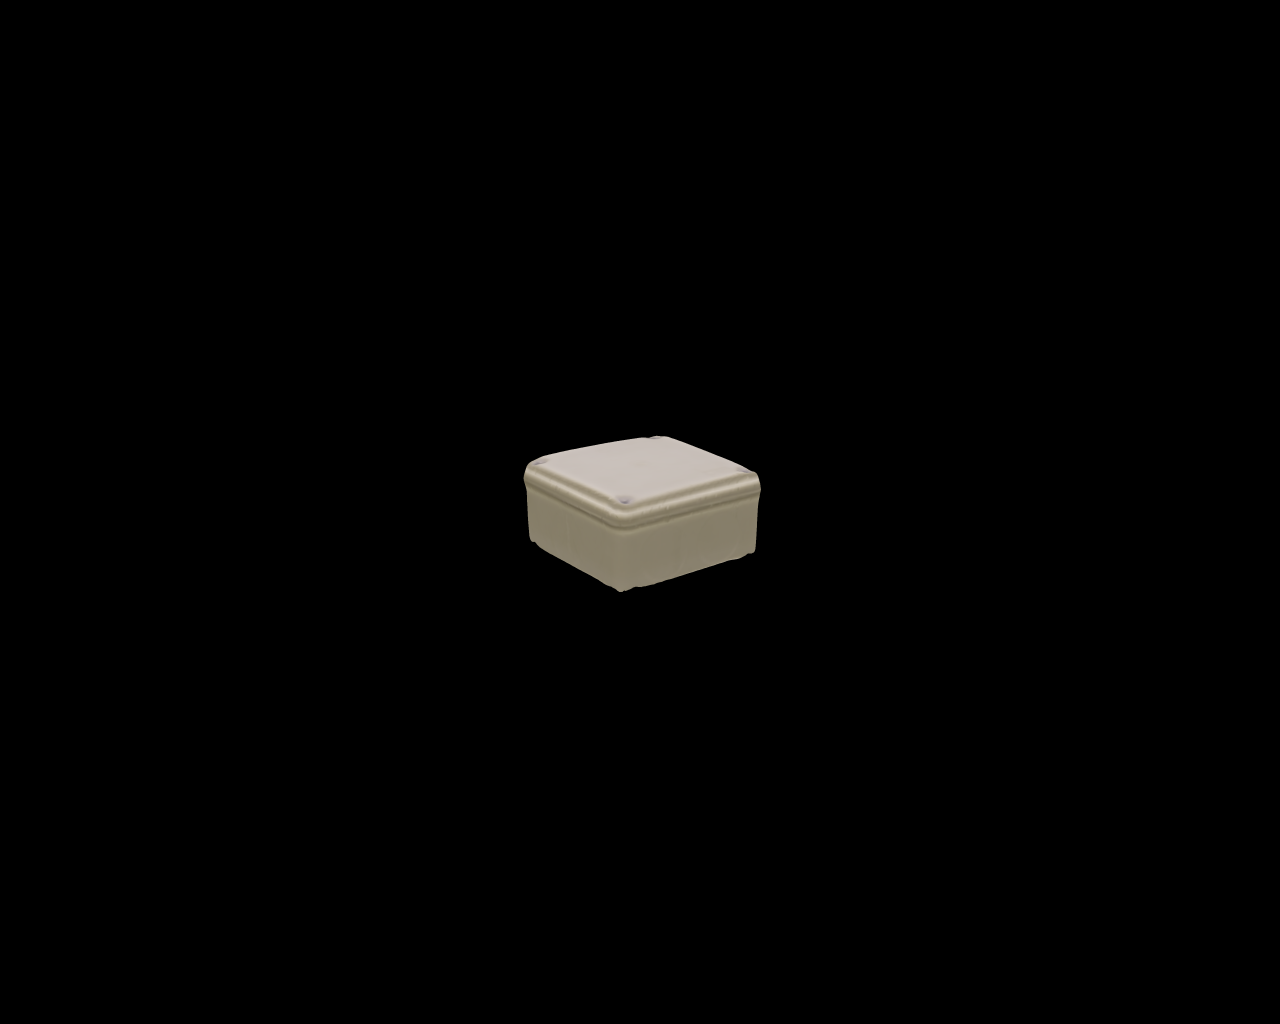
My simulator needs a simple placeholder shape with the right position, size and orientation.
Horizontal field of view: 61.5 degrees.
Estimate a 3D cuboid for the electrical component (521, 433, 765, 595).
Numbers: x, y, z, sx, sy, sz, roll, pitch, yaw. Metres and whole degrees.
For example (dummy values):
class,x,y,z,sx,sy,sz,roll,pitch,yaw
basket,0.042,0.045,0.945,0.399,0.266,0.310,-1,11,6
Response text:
class,x,y,z,sx,sy,sz,roll,pitch,yaw
electrical component,0.001,-0.003,0.650,0.109,0.056,0.109,-14,24,-33
